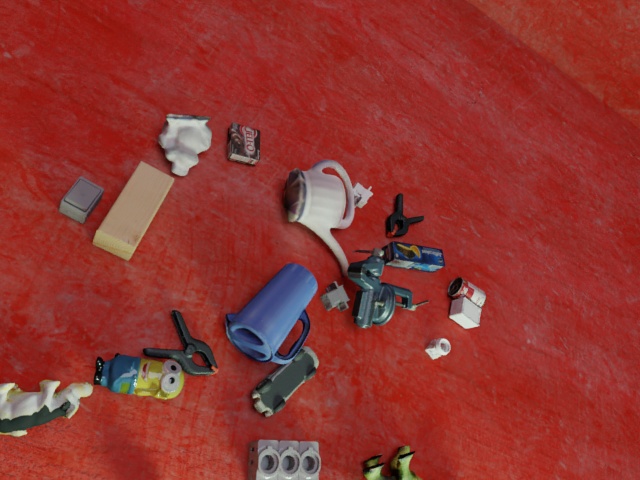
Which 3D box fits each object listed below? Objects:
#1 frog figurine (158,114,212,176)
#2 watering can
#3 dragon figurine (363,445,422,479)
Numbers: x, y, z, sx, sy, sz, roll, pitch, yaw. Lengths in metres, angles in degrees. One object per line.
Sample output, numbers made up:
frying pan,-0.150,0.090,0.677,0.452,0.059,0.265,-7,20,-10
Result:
frog figurine,-0.355,-0.251,1.362,0.138,0.123,0.158,-5,106,-42
watering can,0.004,-0.074,1.473,0.224,0.103,0.352,8,71,-28
dragon figurine,0.166,0.637,1.213,0.412,0.121,0.245,-11,80,-25
